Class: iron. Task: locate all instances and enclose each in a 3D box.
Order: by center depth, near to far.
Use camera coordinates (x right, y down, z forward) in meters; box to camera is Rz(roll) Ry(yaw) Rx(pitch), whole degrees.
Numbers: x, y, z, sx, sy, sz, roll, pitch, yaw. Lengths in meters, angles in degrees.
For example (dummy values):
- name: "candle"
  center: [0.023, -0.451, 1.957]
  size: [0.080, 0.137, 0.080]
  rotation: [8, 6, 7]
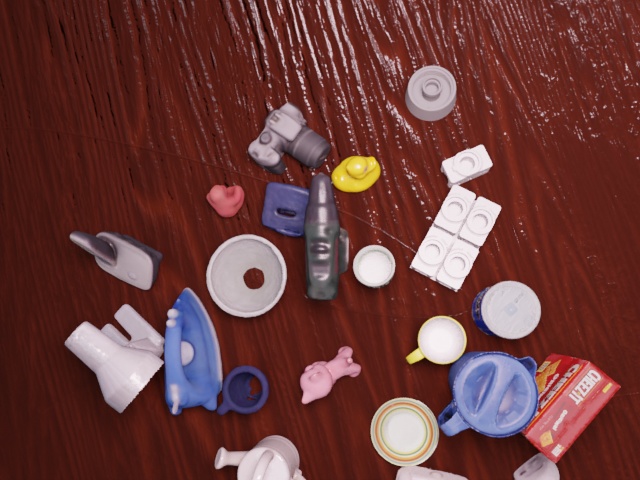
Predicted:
- name: "iron"
  center: [-0.277, 0.220, 1.146]
  size: [0.118, 0.141, 0.258]
  rotation: [-10, 81, 6]

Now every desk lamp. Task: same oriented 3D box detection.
- name: "desk lamp"
  center: [-0.390, 0.227, 1.122]
  size: [0.203, 0.213, 0.118]
  rotation: [40, 89, 11]

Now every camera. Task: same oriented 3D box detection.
- name: "camera"
  center: [-0.058, -0.199, 1.199]
  size: [0.136, 0.101, 0.143]
  rotation: [35, 88, 10]

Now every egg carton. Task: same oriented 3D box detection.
- name: "egg carton"
  center: [0.214, 0.491, 1.084]
  size: [0.150, 0.069, 0.107]
  rotation: [7, 83, 8]

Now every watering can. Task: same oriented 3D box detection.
- name: "watering can"
  center: [-0.110, 0.435, 1.068]
  size: [0.172, 0.194, 0.101]
  rotation: [-4, 81, 7]

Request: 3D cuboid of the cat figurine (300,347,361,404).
- name: "cat figurine"
  center: [0.014, 0.263, 1.116]
  size: [0.128, 0.118, 0.067]
  rotation: [-32, 79, 2]

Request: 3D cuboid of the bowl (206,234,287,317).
- name: "bowl"
  center: [-0.144, 0.076, 1.184]
  size: [0.167, 0.075, 0.167]
  rotation: [-1, 82, 7]

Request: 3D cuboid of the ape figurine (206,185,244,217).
- name: "ape figurine"
  center: [-0.204, -0.090, 1.206]
  size: [0.077, 0.092, 0.076]
  rotation: [8, 83, 8]

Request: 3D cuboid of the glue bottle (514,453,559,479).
- name: "glue bottle"
  center: [0.397, 0.430, 1.018]
  size: [0.078, 0.173, 0.037]
  rotation: [-37, 79, 1]

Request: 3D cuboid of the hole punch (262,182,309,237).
- name: "hole punch"
  center: [-0.062, -0.061, 1.185]
  size: [0.108, 0.091, 0.101]
  rotation: [13, 84, 9]

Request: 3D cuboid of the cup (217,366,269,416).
- name: "cup"
  center: [-0.148, 0.304, 1.142]
  size: [0.118, 0.095, 0.091]
  rotation: [-42, 79, 0]

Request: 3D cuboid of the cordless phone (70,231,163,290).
- name: "cordless phone"
  center: [-0.417, 0.035, 1.167]
  size: [0.147, 0.185, 0.094]
  rotation: [22, 85, 10]

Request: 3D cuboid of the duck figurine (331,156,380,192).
- name: "duck figurine"
  center: [0.072, -0.144, 1.183]
  size: [0.104, 0.086, 0.077]
  rotation: [-18, 80, 4]

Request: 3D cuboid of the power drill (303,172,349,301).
- name: "power drill"
  center: [0.010, 0.004, 1.107]
  size: [0.075, 0.208, 0.230]
  rotation: [-1, 82, 7]
